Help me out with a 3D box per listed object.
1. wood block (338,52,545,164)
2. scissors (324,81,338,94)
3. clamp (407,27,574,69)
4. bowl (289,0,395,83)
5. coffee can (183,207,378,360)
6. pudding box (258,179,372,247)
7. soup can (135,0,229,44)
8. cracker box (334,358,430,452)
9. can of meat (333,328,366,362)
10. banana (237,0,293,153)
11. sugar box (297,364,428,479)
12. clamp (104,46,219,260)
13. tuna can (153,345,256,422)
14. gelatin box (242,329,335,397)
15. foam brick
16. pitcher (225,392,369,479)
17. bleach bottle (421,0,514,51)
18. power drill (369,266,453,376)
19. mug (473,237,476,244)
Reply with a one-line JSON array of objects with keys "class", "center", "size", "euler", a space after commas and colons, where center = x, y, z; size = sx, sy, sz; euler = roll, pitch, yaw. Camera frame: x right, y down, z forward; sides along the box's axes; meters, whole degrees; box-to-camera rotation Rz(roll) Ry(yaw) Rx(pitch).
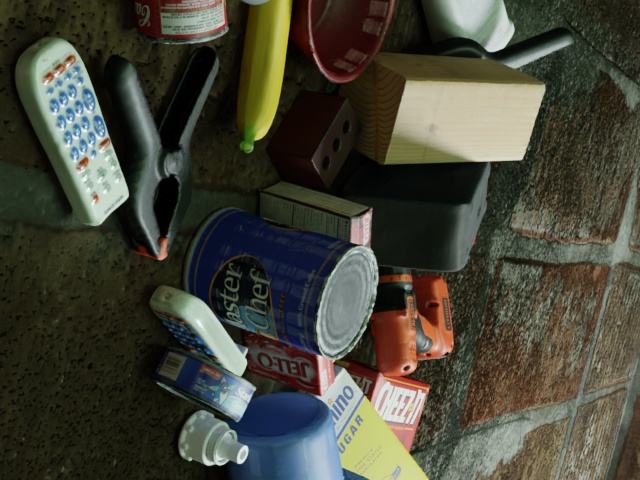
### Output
[{"class": "wood block", "center": [0.124, -0.136, 1.099], "size": [0.205, 0.090, 0.091], "euler": [-5, 118, -40]}, {"class": "scissors", "center": [0.071, -0.234, 1.077], "size": [0.096, 0.016, 0.202], "euler": [13, 93, -25]}, {"class": "clamp", "center": [0.175, -0.174, 1.219], "size": [0.209, 0.036, 0.165], "euler": [-2, 130, -24]}, {"class": "bowl", "center": [0.010, -0.227, 0.971], "size": [0.161, 0.055, 0.162], "euler": [-36, 134, -49]}, {"class": "coffee can", "center": [-0.034, 0.036, 0.936], "size": [0.102, 0.140, 0.103], "euler": [-36, 134, -49]}, {"class": "pudding box", "center": [-0.007, 0.001, 0.998], "size": [0.039, 0.114, 0.090], "euler": [-26, 126, -50]}, {"class": "soup can", "center": [-0.102, -0.200, 0.769], "size": [0.068, 0.069, 0.102], "euler": [-37, 134, -48]}, {"class": "cracker box", "center": [0.048, 0.258, 1.272], "size": [0.164, 0.072, 0.213], "euler": [25, 82, -61]}, {"class": "can of meat", "center": [-0.001, 0.081, 1.111], "size": [0.083, 0.058, 0.102], "euler": [-46, 141, -37]}, {"class": "banana", "center": [-0.044, -0.170, 0.902], "size": [0.070, 0.037, 0.198], "euler": [-164, -99, -77]}, {"class": "sugar box", "center": [0.034, 0.228, 1.158], "size": [0.093, 0.048, 0.176], "euler": [-44, 114, -19]}, {"class": "clamp", "center": [-0.121, -0.072, 0.835], "size": [0.120, 0.039, 0.171], "euler": [-27, 131, -46]}, {"class": "tuna can", "center": [-0.101, 0.125, 0.922], "size": [0.033, 0.086, 0.086], "euler": [-64, 150, -14]}, {"class": "gelatin box", "center": [-0.031, 0.106, 1.033], "size": [0.030, 0.089, 0.073], "euler": [-44, 140, -43]}, {"class": "foam brick", "center": [-0.005, -0.095, 1.016], "size": [0.078, 0.051, 0.053], "euler": [-62, 149, -22]}, {"class": "pitcher", "center": [-0.017, 0.280, 1.068], "size": [0.148, 0.145, 0.243], "euler": [-24, 115, -43]}, {"class": "bleach bottle", "center": [0.149, -0.300, 1.174], "size": [0.102, 0.068, 0.250], "euler": [-51, 144, -21]}, {"class": "power drill", "center": [0.103, 0.070, 1.263], "size": [0.187, 0.057, 0.184], "euler": [18, 66, -66]}, {"class": "mug", "center": [0.141, -0.031, 1.287], "size": [0.117, 0.093, 0.081], "euler": [-17, 129, -23]}]
